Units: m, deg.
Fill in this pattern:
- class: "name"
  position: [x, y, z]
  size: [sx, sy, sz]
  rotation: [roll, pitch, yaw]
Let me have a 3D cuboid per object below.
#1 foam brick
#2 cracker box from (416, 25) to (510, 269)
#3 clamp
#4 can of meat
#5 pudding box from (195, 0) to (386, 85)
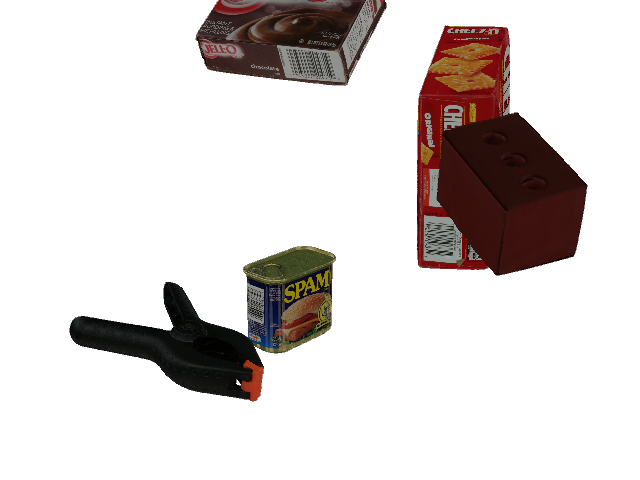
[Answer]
- class: "foam brick"
  position: [0.108, -0.027, 0.612]
  size: [0.053, 0.051, 0.078]
  rotation: [-15, 44, -18]
- class: "cracker box"
  position: [0.136, -0.092, 0.989]
  size: [0.072, 0.164, 0.213]
  rotation: [3, 27, 12]
- class: "clamp"
  position: [-0.109, 0.082, 0.893]
  size: [0.172, 0.039, 0.120]
  rotation: [21, 34, 24]
- class: "can of meat"
  position: [-0.032, 0.062, 1.119]
  size: [0.058, 0.084, 0.101]
  rotation: [18, 26, 39]
- class: "pudding box"
  position: [-0.020, -0.157, 0.763]
  size: [0.114, 0.090, 0.039]
  rotation: [11, -36, 19]
